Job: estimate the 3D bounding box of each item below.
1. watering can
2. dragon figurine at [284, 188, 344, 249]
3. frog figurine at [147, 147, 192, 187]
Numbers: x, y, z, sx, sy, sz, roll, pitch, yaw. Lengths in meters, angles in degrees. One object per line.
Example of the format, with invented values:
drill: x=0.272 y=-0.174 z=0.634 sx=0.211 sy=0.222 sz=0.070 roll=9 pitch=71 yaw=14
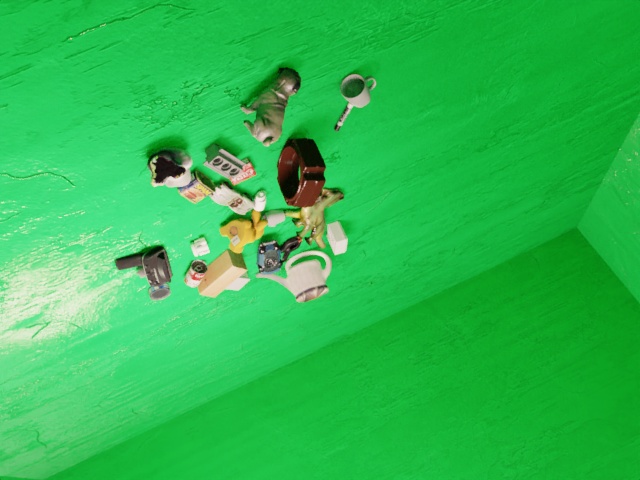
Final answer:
watering can: x=-0.102 y=0.178 z=2.314 sx=0.347 sy=0.228 sz=0.102 roll=-21 pitch=156 yaw=1
dragon figurine: x=0.006 y=-0.105 z=2.082 sx=0.242 sy=0.124 sz=0.405 roll=-41 pitch=150 yaw=8
frog figurine: x=-0.444 y=-0.220 z=1.561 sx=0.136 sy=0.122 sz=0.161 roll=-42 pitch=-176 yaw=10
